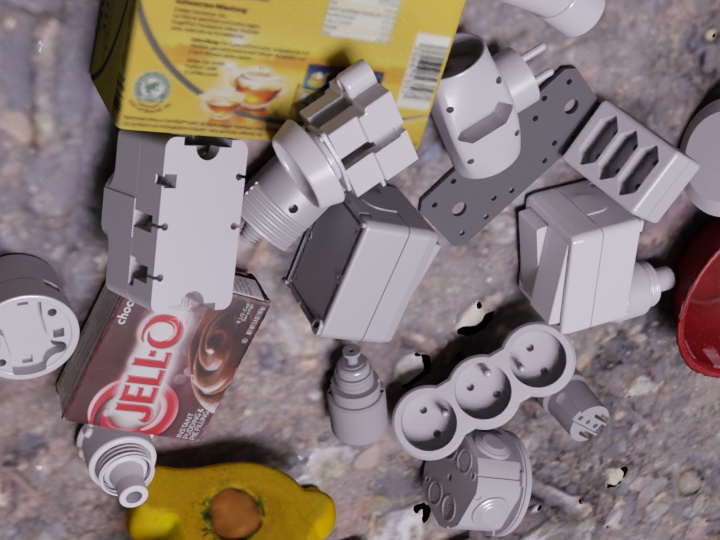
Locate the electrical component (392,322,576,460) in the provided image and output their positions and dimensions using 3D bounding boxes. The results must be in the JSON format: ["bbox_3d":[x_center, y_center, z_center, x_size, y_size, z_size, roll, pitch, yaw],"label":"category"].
[{"bbox_3d":[0.090,0.087,0.774,0.138,0.052,0.074,-31,171,4],"label":"electrical component"}]

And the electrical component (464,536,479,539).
[{"bbox_3d":[0.081,0.254,0.888,0.047,0.055,0.055,-13,128,-14],"label":"electrical component"}]

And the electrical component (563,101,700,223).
[{"bbox_3d":[0.185,-0.067,0.707,0.077,0.065,0.047,13,117,-52],"label":"electrical component"}]

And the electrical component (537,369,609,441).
[{"bbox_3d":[0.164,0.104,0.828,0.040,0.046,0.040,-14,128,-18],"label":"electrical component"}]

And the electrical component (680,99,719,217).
[{"bbox_3d":[0.262,-0.075,0.730,0.051,0.080,0.080,0,123,-33],"label":"electrical component"}]

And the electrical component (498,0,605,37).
[{"bbox_3d":[0.110,-0.161,0.616,0.065,0.044,0.044,20,112,-41],"label":"electrical component"}]

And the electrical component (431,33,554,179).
[{"bbox_3d":[0.079,-0.106,0.637,0.079,0.043,0.077,-32,131,-4],"label":"electrical component"}]

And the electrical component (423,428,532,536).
[{"bbox_3d":[0.088,0.158,0.807,0.051,0.080,0.080,11,117,-27],"label":"electrical component"}]

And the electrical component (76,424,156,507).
[{"bbox_3d":[-0.148,0.120,0.668,0.048,0.062,0.048,-14,128,-18],"label":"electrical component"}]

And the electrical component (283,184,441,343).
[{"bbox_3d":[0.000,0.000,0.659,0.061,0.061,0.096,8,119,-31],"label":"electrical component"}]

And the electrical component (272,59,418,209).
[{"bbox_3d":[-0.009,-0.063,0.531,0.055,0.048,0.066,-35,132,-9],"label":"electrical component"}]

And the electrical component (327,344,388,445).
[{"bbox_3d":[-0.003,0.084,0.732,0.040,0.040,0.078,-18,129,-15],"label":"electrical component"}]

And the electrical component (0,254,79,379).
[{"bbox_3d":[-0.186,0.024,0.590,0.055,0.047,0.055,-14,128,-18],"label":"electrical component"}]

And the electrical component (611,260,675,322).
[{"bbox_3d":[0.199,0.012,0.783,0.062,0.043,0.043,-14,128,-19],"label":"electrical component"}]

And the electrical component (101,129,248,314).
[{"bbox_3d":[-0.099,-0.028,0.565,0.050,0.056,0.089,-3,105,-42],"label":"electrical component"}]

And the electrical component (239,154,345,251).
[{"bbox_3d":[-0.038,-0.046,0.619,0.081,0.043,0.043,-45,131,8],"label":"electrical component"}]

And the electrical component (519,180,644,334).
[{"bbox_3d":[0.144,-0.003,0.731,0.061,0.061,0.096,-15,128,-18],"label":"electrical component"}]
